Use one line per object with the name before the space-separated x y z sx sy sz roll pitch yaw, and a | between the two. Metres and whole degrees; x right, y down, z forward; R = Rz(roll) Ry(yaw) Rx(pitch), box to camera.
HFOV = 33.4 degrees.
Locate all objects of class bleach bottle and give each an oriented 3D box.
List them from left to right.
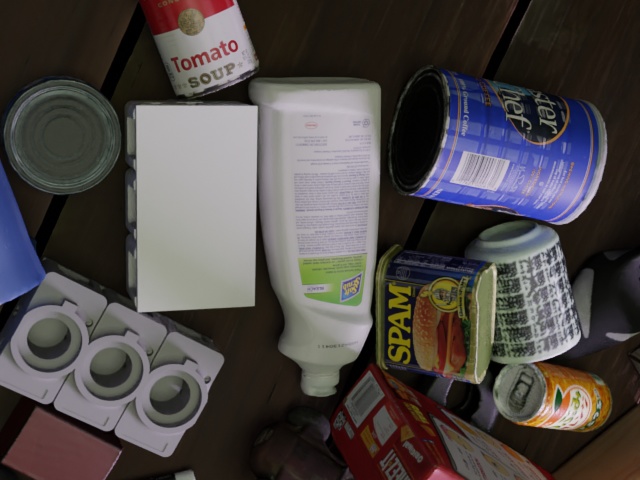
bleach bottle | -0.005 0.001 0.835 0.102 0.068 0.251 -3 104 -16

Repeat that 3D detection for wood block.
wood block | 0.251 0.254 0.953 0.206 0.090 0.090 -37 109 -7

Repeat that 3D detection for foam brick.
foam brick | -0.196 0.154 0.808 0.078 0.053 0.051 33 90 -22

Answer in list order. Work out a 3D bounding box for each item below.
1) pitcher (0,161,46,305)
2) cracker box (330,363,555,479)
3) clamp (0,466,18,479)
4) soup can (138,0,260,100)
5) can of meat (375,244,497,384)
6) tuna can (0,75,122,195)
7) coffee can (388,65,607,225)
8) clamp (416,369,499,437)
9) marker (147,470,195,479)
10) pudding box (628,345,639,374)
pitcher | -0.285 -0.060 0.692 0.145 0.149 0.243 -17 102 -9
cracker box | 0.121 0.202 0.822 0.213 0.164 0.072 34 98 -22
clamp | -0.318 0.137 0.774 0.164 0.036 0.210 -15 109 -16
soup can | -0.091 -0.161 0.771 0.068 0.069 0.102 -24 108 -12
can of meat | 0.093 0.060 0.854 0.084 0.057 0.102 8 112 24
tuna can | -0.187 -0.076 0.775 0.086 0.034 0.086 -4 102 -17
coffee can | 0.138 -0.074 0.843 0.140 0.103 0.103 9 98 -19
clamp | 0.110 0.169 0.919 0.120 0.039 0.171 -16 104 -19
marker | -0.159 0.204 0.848 0.121 0.020 0.020 -9 104 -16
pudding box | 0.331 0.141 0.943 0.039 0.114 0.090 -35 109 -5
